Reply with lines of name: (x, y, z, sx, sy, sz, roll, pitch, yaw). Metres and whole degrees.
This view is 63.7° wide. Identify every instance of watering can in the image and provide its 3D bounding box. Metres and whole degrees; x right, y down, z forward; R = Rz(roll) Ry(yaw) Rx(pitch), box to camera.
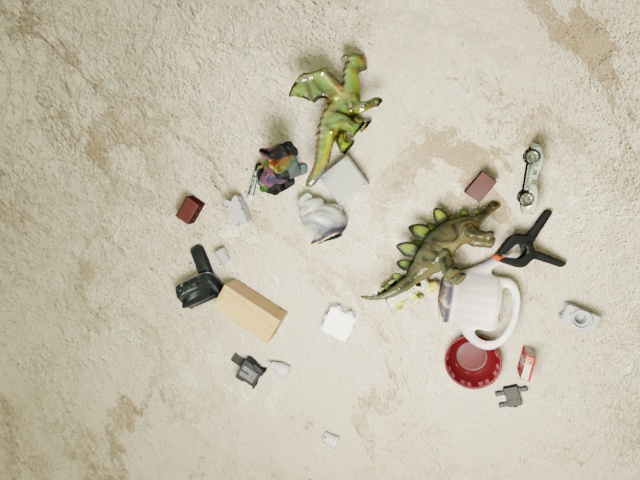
watering can: (0.458, 0.131, 1.469, 0.224, 0.103, 0.350, 8, 83, 12)

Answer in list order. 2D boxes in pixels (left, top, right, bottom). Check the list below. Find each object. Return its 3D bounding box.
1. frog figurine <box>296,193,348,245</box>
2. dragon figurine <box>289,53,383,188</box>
frog figurine: (0.005, -0.078, 1.542, 0.138, 0.121, 0.160, -21, 81, -19)
dragon figurine: (0.019, -0.373, 1.478, 0.243, 0.121, 0.413, 41, 81, 1)
